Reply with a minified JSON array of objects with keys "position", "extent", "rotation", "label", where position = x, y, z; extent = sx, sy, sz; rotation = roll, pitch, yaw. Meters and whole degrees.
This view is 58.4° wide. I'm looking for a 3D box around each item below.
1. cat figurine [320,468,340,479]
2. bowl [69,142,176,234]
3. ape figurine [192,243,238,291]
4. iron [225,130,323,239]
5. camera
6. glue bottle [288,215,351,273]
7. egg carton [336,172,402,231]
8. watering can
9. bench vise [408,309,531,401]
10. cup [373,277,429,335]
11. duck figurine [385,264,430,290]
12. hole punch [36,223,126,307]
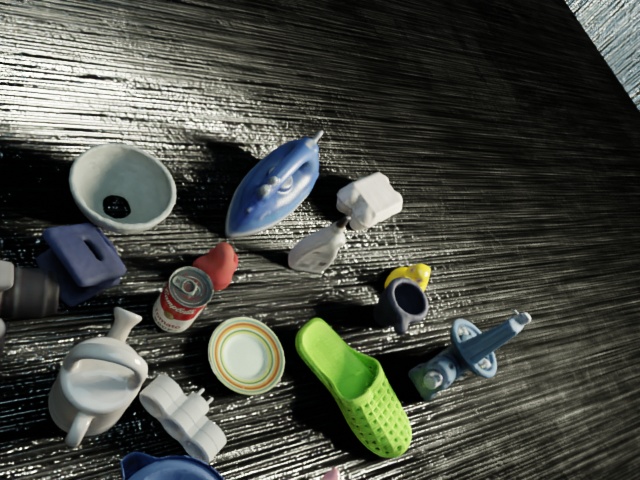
[{"position":[-0.007,0.390,0.804],"extent":[0.067,0.117,0.128],"rotation":[44,47,1],"label":"cat figurine"},{"position":[-0.327,-0.072,0.940],"extent":[0.168,0.074,0.167],"rotation":[17,52,-23],"label":"bowl"},{"position":[-0.168,0.037,0.957],"extent":[0.078,0.092,0.076],"rotation":[8,56,-29],"label":"ape figurine"},{"position":[-0.079,-0.112,1.082],"extent":[0.119,0.141,0.259],"rotation":[40,47,-3],"label":"iron"},{"position":[-0.420,0.080,0.758],"extent":[0.137,0.100,0.143],"rotation":[4,58,-31],"label":"camera"},{"position":[0.010,0.004,1.039],"extent":[0.078,0.173,0.037],"rotation":[12,54,-26],"label":"glue bottle"},{"position":[0.107,-0.084,1.233],"extent":[0.151,0.069,0.107],"rotation":[-28,77,-42],"label":"egg carton"},{"position":[-0.278,0.168,0.727],"extent":[0.101,0.193,0.172],"rotation":[5,57,-30],"label":"watering can"},{"position":[0.280,0.214,1.040],"extent":[0.121,0.219,0.208],"rotation":[43,47,0],"label":"bench vise"},{"position":[0.143,0.140,1.086],"extent":[0.092,0.094,0.118],"rotation":[27,49,-15],"label":"cup"},{"position":[0.192,0.079,1.167],"extent":[0.105,0.086,0.077],"rotation":[-17,70,-39],"label":"duck figurine"},{"position":[-0.350,0.025,0.848],"extent":[0.108,0.091,0.101],"rotation":[51,47,7],"label":"hole punch"}]
